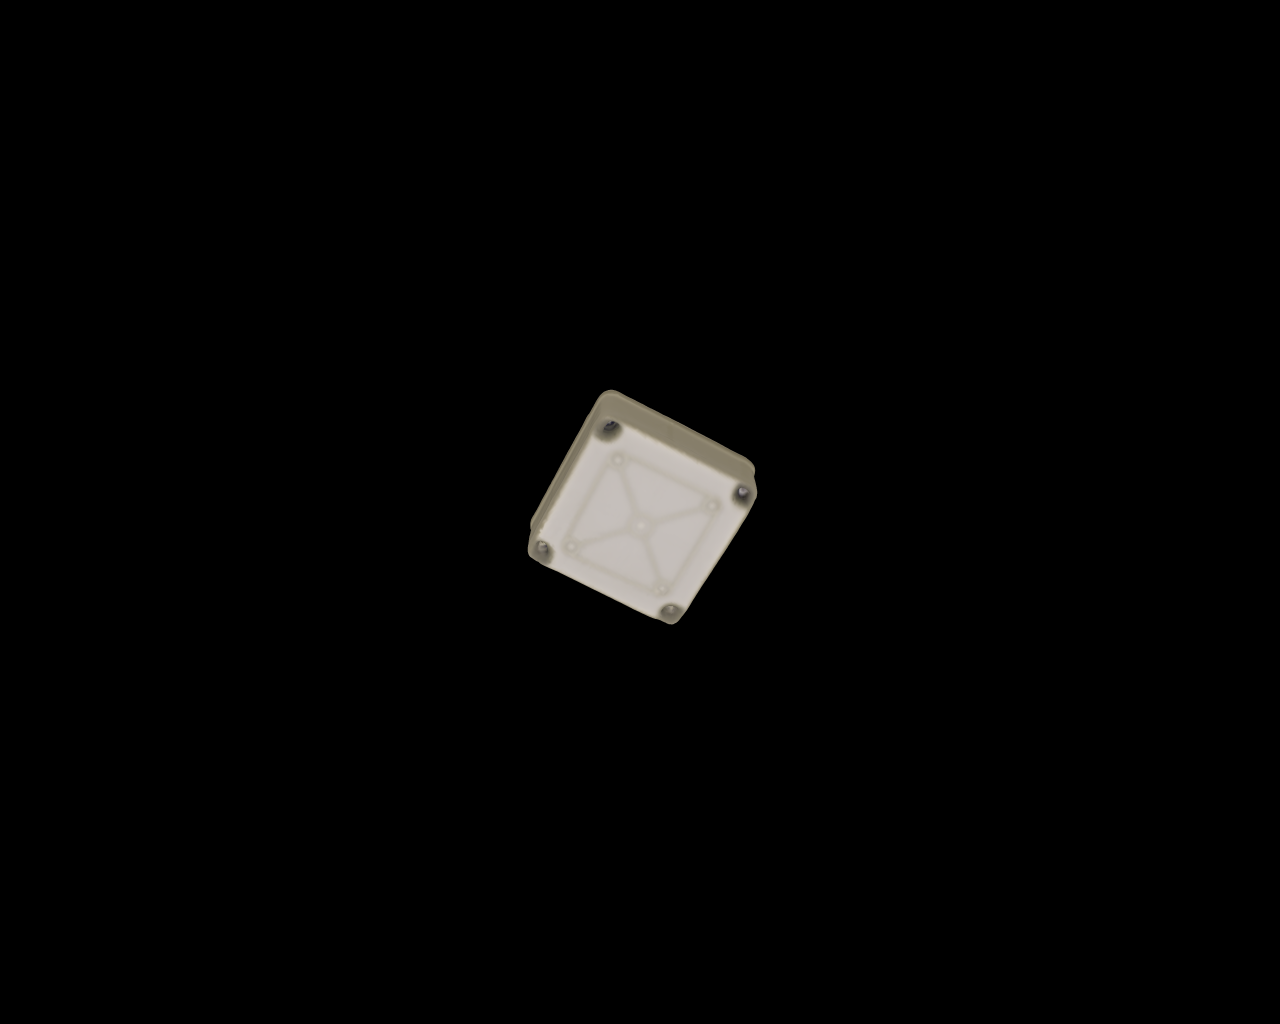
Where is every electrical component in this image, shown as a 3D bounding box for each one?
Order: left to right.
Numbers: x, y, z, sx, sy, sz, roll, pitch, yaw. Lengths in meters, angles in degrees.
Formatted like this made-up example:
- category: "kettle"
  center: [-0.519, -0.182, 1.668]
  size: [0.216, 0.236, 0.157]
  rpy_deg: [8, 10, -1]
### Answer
- category: "electrical component"
  center: [0.001, -0.003, 0.650]
  size: [0.109, 0.108, 0.056]
  rpy_deg: [26, 21, -11]
